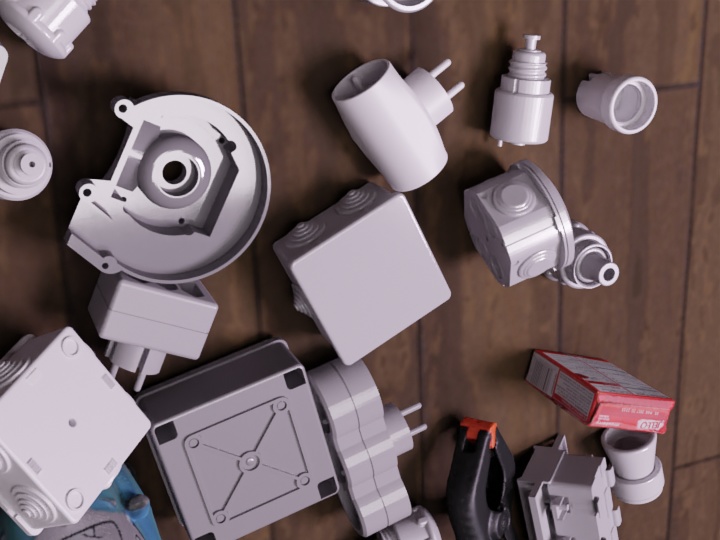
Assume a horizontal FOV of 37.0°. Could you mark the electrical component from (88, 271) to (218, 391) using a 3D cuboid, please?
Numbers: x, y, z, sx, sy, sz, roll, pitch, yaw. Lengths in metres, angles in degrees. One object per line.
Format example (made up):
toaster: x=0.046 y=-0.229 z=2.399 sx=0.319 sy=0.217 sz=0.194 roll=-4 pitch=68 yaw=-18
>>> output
electrical component: x=-0.137 y=0.041 z=0.678 sx=0.066 sy=0.047 sz=0.076 roll=17 pitch=103 yaw=-28

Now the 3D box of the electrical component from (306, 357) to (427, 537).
electrical component: x=0.014 y=0.119 z=0.769 sx=0.074 sy=0.052 sz=0.138 roll=-23 pitch=116 yaw=-16

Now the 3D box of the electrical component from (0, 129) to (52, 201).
electrical component: x=-0.192 y=-0.059 z=0.601 sx=0.040 sy=0.078 sz=0.040 roll=-3 pitch=96 yaw=-29

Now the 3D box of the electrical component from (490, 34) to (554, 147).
electrical component: x=0.112 y=-0.121 z=0.734 sx=0.040 sy=0.040 sz=0.078 roll=-3 pitch=110 yaw=-23

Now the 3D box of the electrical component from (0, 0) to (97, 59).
electrical component: x=-0.166 y=-0.152 z=0.596 sx=0.062 sy=0.048 sz=0.048 roll=-51 pitch=120 yaw=-9

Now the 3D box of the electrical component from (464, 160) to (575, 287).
electrical component: x=0.110 y=-0.031 z=0.743 sx=0.051 sy=0.080 sz=0.080 roll=-24 pitch=117 yaw=-9

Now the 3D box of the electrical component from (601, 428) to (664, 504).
electrical component: x=0.224 y=0.158 z=0.883 sx=0.045 sy=0.045 sz=0.055 roll=-24 pitch=117 yaw=-15

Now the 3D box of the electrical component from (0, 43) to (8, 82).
electrical component: x=-0.230 y=-0.088 z=0.583 sx=0.050 sy=0.056 sz=0.089 roll=17 pitch=101 yaw=-28

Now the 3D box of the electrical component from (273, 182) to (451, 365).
electrical component: x=0.000 y=0.000 z=0.722 sx=0.100 sy=0.048 sz=0.099 roll=-33 pitch=119 yaw=-10

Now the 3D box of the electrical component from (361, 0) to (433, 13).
electrical component: x=0.019 y=-0.183 z=0.660 sx=0.045 sy=0.055 sz=0.045 roll=-8 pitch=112 yaw=-21

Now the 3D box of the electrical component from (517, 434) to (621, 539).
electrical component: x=0.171 y=0.205 z=0.858 sx=0.078 sy=0.063 sz=0.121 roll=-48 pitch=131 yaw=-50

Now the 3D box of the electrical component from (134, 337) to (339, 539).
electrical component: x=-0.082 y=0.117 z=0.723 sx=0.109 sy=0.056 sz=0.108 roll=-22 pitch=115 yaw=-16

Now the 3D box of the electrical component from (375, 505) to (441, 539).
electrical component: x=0.029 y=0.209 z=0.815 sx=0.062 sy=0.048 sz=0.048 roll=-16 pitch=114 yaw=-11

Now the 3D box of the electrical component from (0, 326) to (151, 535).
electrical component: x=-0.182 y=0.093 z=0.633 sx=0.099 sy=0.048 sz=0.099 roll=55 pitch=42 yaw=-21

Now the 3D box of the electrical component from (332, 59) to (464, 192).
electrical component: x=0.033 y=-0.105 z=0.702 sx=0.079 sy=0.044 sz=0.077 roll=-40 pitch=119 yaw=-7

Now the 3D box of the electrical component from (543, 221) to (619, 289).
electrical component: x=0.164 y=-0.006 z=0.786 sx=0.048 sy=0.062 sz=0.048 roll=-8 pitch=111 yaw=-21

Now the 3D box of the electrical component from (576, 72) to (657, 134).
electrical component: x=0.180 y=-0.120 z=0.761 sx=0.040 sy=0.046 sz=0.040 roll=-8 pitch=112 yaw=-21
